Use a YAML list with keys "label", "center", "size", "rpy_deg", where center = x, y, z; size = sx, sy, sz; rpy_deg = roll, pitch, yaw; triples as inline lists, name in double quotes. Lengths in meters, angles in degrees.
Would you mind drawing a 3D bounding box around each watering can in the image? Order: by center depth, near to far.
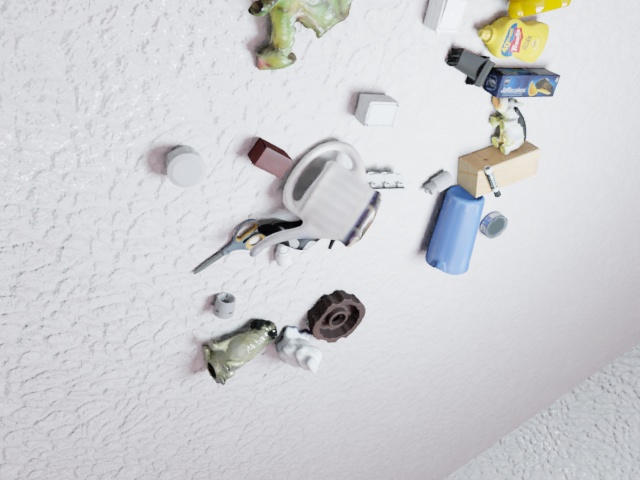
- label: "watering can"
  center: [0.004, -0.061, 1.213]
  size: [0.224, 0.104, 0.348]
  rpy_deg: [33, 90, -2]

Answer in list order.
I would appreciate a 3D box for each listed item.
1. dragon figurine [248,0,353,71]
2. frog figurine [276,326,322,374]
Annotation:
- label: "dragon figurine"
  center: [-0.017, -0.495, 0.957]
  size: [0.242, 0.124, 0.405]
  rpy_deg: [10, 122, -54]
- label: "frog figurine"
  center: [-0.054, 0.339, 1.499]
  size: [0.122, 0.163, 0.135]
  rpy_deg: [-35, 133, 2]
